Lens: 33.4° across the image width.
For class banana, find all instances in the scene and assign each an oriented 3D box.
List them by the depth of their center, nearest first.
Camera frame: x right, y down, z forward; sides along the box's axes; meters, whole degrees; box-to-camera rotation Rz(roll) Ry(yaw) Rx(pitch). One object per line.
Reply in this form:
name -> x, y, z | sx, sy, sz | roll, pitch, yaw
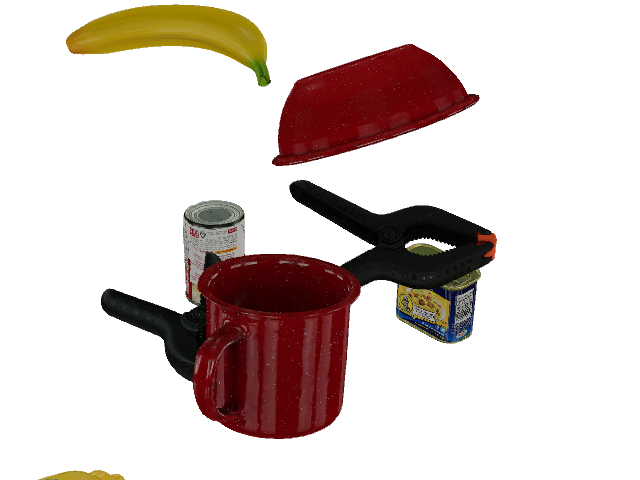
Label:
banana -> -0.127, -0.182, 0.947 | 0.198, 0.037, 0.069 | 10, 47, 17

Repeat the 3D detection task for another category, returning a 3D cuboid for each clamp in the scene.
clamp -> -0.103, 0.071, 0.954 | 0.120, 0.039, 0.172 | -33, 53, -27
clamp -> 0.060, 0.013, 1.018 | 0.210, 0.164, 0.036 | 5, -39, 8

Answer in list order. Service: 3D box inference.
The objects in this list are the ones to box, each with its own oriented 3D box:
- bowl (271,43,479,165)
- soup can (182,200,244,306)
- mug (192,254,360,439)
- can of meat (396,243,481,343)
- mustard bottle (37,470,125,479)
bowl -> 0.033, -0.106, 0.794 | 0.162, 0.055, 0.162 | -18, 10, 3
soup can -> -0.117, 0.015, 1.180 | 0.068, 0.102, 0.068 | 1, 26, -1
mug -> -0.032, 0.065, 0.611 | 0.093, 0.081, 0.117 | 14, 23, 28
can of meat -> 0.136, 0.064, 1.258 | 0.057, 0.084, 0.102 | -25, 38, -37
mustard bottle -> -0.222, 0.230, 0.851 | 0.096, 0.058, 0.191 | 7, 15, 28
